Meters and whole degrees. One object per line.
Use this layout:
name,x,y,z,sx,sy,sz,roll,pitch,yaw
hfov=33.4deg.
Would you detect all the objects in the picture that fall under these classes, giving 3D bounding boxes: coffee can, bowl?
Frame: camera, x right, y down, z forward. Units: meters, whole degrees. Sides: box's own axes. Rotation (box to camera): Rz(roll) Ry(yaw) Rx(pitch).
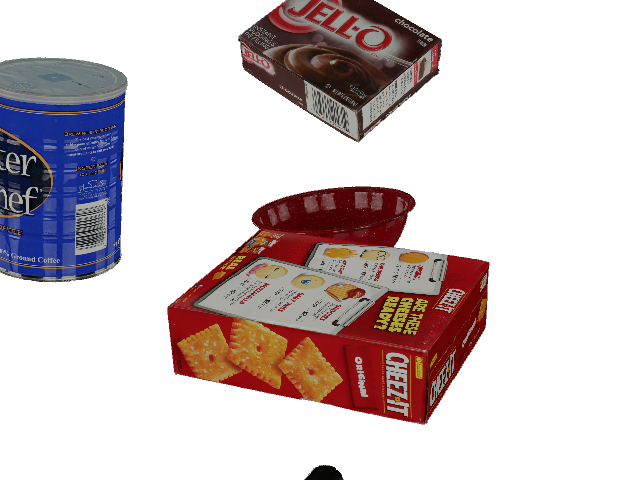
coffee can,-0.196,-0.054,0.786,0.103,0.140,0.103,5,23,-2
bowl,0.016,-0.007,1.051,0.162,0.055,0.162,-7,16,2

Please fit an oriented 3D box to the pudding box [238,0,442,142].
pudding box,0.013,-0.129,0.742,0.114,0.090,0.039,37,-25,23

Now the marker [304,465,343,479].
marker,-0.023,0.130,0.458,0.020,0.020,0.120,0,17,31

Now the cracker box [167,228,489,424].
cracker box,0.011,0.063,0.859,0.214,0.072,0.164,9,26,23
